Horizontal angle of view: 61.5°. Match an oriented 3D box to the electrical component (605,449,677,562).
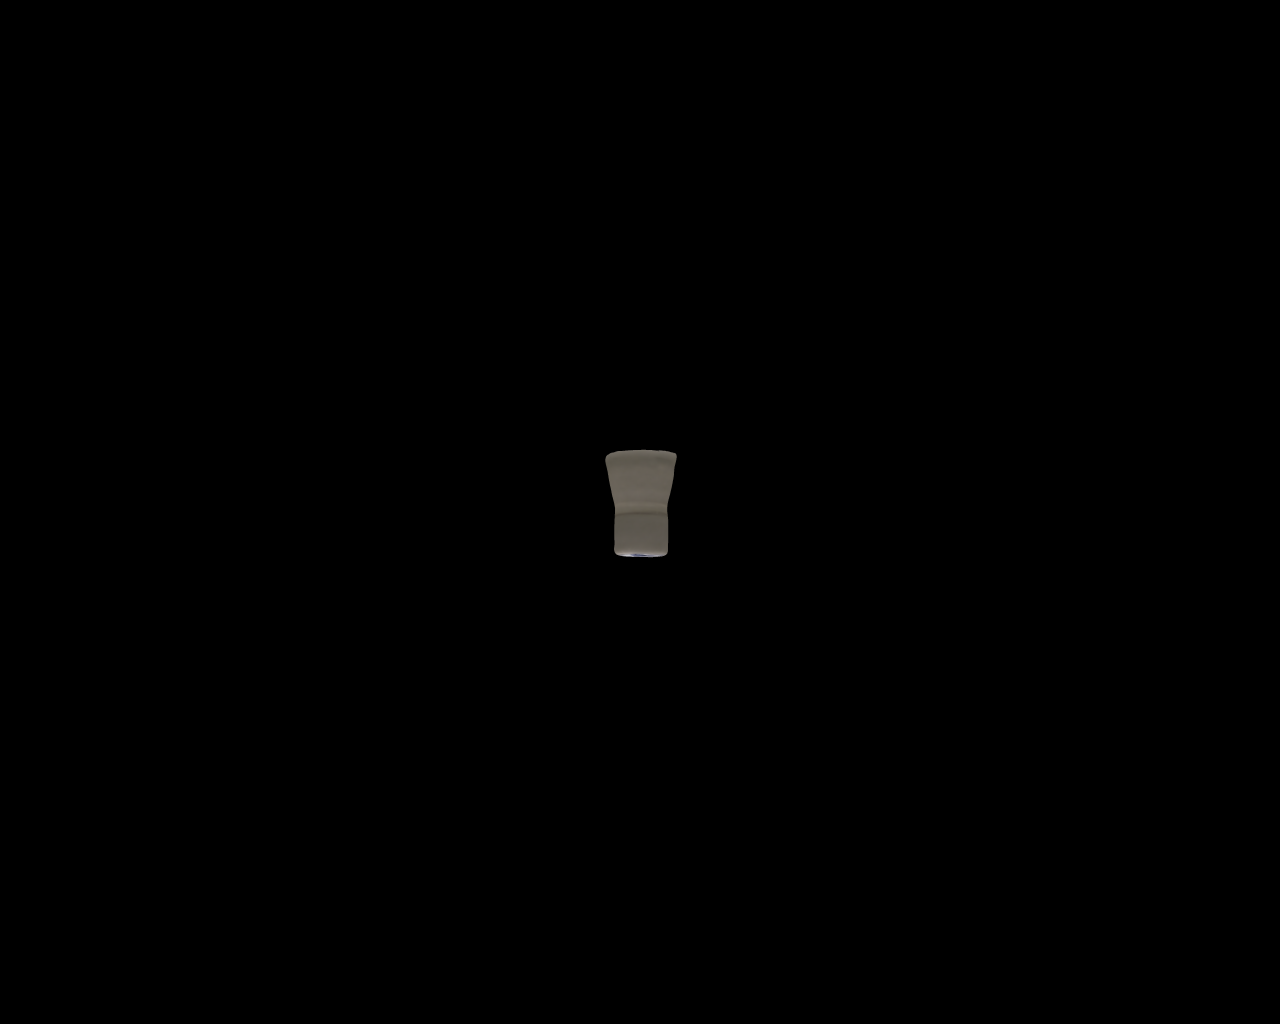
[{"bbox_3d":[0.001,-0.003,0.650,0.044,0.065,0.044,0,-7,0],"label":"electrical component"}]
